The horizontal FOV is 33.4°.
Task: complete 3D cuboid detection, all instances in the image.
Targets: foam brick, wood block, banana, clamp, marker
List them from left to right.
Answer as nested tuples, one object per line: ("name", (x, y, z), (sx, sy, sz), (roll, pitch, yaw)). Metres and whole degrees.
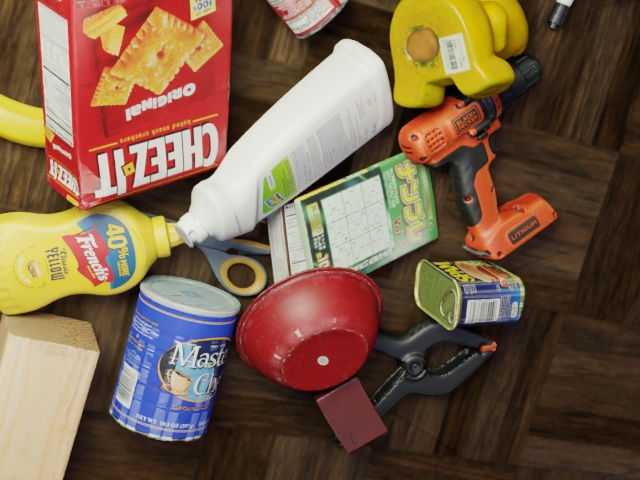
("wood block", (-0.292, 0.182, 1.057), (0.090, 0.091, 0.206), (14, 101, -22))
("banana", (-0.249, -0.120, 1.014), (0.197, 0.037, 0.070), (8, 103, -20))
("foam brick", (0.029, 0.181, 1.158), (0.053, 0.051, 0.078), (-29, 110, -2))
("clamp", (0.095, 0.131, 1.201), (0.210, 0.036, 0.164), (-19, 110, -9))
("marker", (0.276, -0.284, 1.153), (0.020, 0.020, 0.121), (21, 98, -23))

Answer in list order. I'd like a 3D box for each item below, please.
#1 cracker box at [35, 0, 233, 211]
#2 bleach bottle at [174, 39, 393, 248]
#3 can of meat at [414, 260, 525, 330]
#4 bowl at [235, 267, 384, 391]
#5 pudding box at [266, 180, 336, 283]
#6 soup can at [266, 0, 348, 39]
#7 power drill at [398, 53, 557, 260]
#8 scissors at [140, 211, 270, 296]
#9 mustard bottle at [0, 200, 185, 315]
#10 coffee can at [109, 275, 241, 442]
("cracker box", (-0.162, -0.149, 0.957), (0.163, 0.072, 0.214), (-21, 131, -34))
("bleach bottle", (-0.039, -0.085, 1.040), (0.250, 0.068, 0.102), (-40, 143, -18))
("can of meat", (0.163, 0.058, 1.169), (0.083, 0.102, 0.057), (-2, 107, -20))
("bowl", (-0.002, 0.104, 1.091), (0.162, 0.055, 0.162), (-12, 134, -12))
("pudding box", (-0.007, 0.001, 1.119), (0.089, 0.039, 0.113), (-16, 108, -30))
("soup can", (-0.029, -0.255, 1.033), (0.068, 0.069, 0.102), (-44, 113, -3))
("power drill", (0.190, -0.088, 1.158), (0.184, 0.057, 0.187), (-34, 112, -15))
("scissors", (-0.131, 0.011, 1.103), (0.201, 0.016, 0.096), (1, 105, -18))
("mustard bottle", (-0.223, 0.009, 1.039), (0.191, 0.058, 0.096), (-11, 110, -10))
("coffee can", (-0.147, 0.118, 1.080), (0.102, 0.103, 0.140), (12, 101, -21))
